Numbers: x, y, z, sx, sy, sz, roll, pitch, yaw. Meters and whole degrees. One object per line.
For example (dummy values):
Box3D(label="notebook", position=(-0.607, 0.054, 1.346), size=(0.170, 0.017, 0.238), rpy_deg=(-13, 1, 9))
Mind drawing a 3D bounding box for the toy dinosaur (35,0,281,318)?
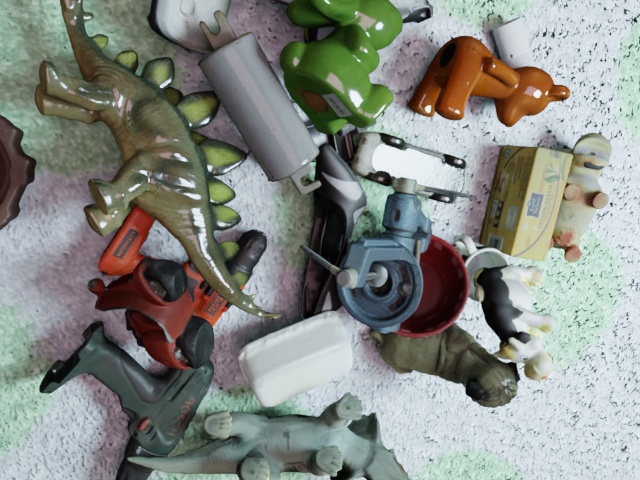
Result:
Box3D(label="toy dinosaur", position=(-0.190, -0.085, 0.654), size=(0.198, 0.105, 0.470), rpy_deg=(-28, 103, -31))

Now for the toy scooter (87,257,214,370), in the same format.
Box3D(label="toy scooter", position=(-0.215, 0.092, 0.675), size=(0.135, 0.075, 0.183), rpy_deg=(3, 131, 15))

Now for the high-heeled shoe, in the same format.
Box3D(label="high-heeled shoe", position=(-0.002, -0.002, 0.755), size=(0.145, 0.086, 0.248), rpy_deg=(-42, 132, -25))

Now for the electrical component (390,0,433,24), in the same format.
Box3D(label="electrical component", position=(0.095, -0.336, 0.748), size=(0.119, 0.048, 0.074), rpy_deg=(-15, 105, -13))

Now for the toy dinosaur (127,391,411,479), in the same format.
Box3D(label="toy dinosaur", position=(-0.055, 0.310, 0.799), size=(0.405, 0.192, 0.131), rpy_deg=(2, 58, -2))

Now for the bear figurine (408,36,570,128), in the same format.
Box3D(label="bear figurine", position=(0.251, -0.211, 0.789), size=(0.196, 0.120, 0.132), rpy_deg=(21, 99, -25))

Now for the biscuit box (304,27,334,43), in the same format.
Box3D(label="biscuit box", position=(0.011, -0.310, 0.721), size=(0.059, 0.063, 0.202), rpy_deg=(-8, 103, -14))

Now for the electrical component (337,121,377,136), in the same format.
Box3D(label="electrical component", position=(0.051, -0.186, 0.766), size=(0.094, 0.021, 0.063), rpy_deg=(-35, 110, -33))

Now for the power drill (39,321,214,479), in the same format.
Box3D(label="power drill", position=(-0.275, 0.226, 0.745), size=(0.207, 0.086, 0.232), rpy_deg=(41, 87, -16))

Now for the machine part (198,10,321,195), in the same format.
Box3D(label="machine part", position=(-0.074, -0.161, 0.666), size=(0.079, 0.079, 0.243), rpy_deg=(-33, 110, -7))

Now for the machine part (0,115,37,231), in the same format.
Box3D(label="machine part", position=(-0.438, -0.086, 0.642), size=(0.179, 0.056, 0.179), rpy_deg=(-3, 101, -15))

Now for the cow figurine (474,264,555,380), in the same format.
Box3D(label="cow figurine", position=(0.272, 0.113, 0.761), size=(0.098, 0.167, 0.068), rpy_deg=(9, 143, -8))

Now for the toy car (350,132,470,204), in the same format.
Box3D(label="toy car", position=(0.140, -0.107, 0.804), size=(0.201, 0.056, 0.073), rpy_deg=(13, 99, -25))

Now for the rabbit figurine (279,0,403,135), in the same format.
Box3D(label="rabbit figurine", position=(0.028, -0.238, 0.662), size=(0.159, 0.121, 0.170), rpy_deg=(39, 72, -21))

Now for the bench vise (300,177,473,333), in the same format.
Box3D(label="bench vise", position=(0.084, 0.021, 0.701), size=(0.129, 0.240, 0.223), rpy_deg=(24, 100, 24))

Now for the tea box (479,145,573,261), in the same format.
Box3D(label="tea box", position=(0.321, -0.061, 0.849), size=(0.068, 0.098, 0.169), rpy_deg=(9, 101, -17))

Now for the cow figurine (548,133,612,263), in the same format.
Box3D(label="cow figurine", position=(0.412, -0.077, 0.868), size=(0.086, 0.127, 0.194), rpy_deg=(16, 115, 6))

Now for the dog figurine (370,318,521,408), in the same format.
Box3D(label="dog figurine", position=(0.182, 0.181, 0.811), size=(0.172, 0.191, 0.121), rpy_deg=(-5, 103, -14))

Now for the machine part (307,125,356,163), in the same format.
Box3D(label="machine part", position=(-0.010, -0.134, 0.763), size=(0.139, 0.039, 0.084), rpy_deg=(-15, 111, -24))

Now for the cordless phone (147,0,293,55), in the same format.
Box3D(label="cordless phone", position=(-0.106, -0.295, 0.666), size=(0.184, 0.089, 0.146), rpy_deg=(15, 97, -13))
